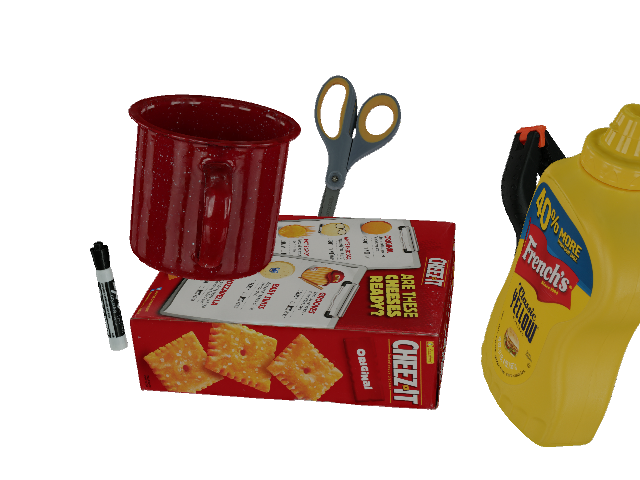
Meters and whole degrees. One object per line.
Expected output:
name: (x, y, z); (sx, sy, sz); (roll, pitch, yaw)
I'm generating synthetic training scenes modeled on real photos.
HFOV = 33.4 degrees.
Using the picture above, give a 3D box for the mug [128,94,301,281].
mug: (-0.060, -0.025, 0.578); (0.093, 0.081, 0.117); (3, 21, -13)

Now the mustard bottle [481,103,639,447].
mustard bottle: (0.140, 0.014, 0.571); (0.058, 0.192, 0.096); (1, 37, -15)

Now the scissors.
scissors: (0.034, -0.068, 1.063); (0.096, 0.202, 0.016); (-2, -12, 3)

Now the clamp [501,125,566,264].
clamp: (0.188, -0.010, 0.921); (0.120, 0.171, 0.039); (-26, 11, -39)

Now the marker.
marker: (-0.226, 0.059, 1.139); (0.020, 0.121, 0.020); (-7, 18, 2)

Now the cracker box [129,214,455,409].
cracker box: (-0.012, 0.048, 0.792); (0.214, 0.072, 0.164); (3, 29, 10)
